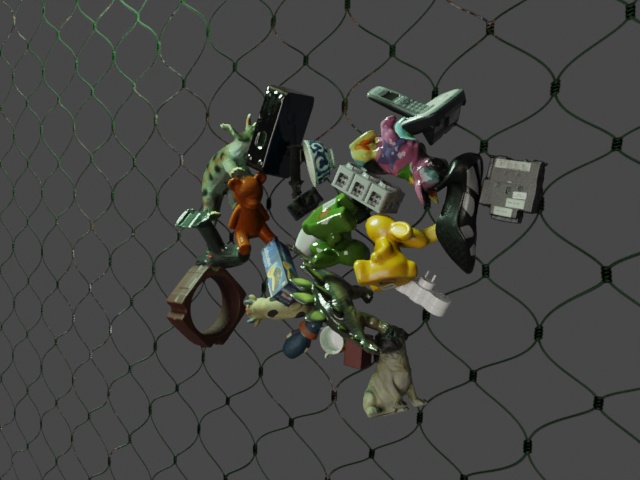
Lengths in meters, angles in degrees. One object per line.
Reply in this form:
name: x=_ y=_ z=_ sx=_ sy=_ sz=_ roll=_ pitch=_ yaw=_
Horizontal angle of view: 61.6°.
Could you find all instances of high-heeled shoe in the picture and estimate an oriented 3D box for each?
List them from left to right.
high-heeled shoe: x=0.322 y=-0.061 z=1.164 sx=0.086 sy=0.145 sz=0.248 roll=15 pitch=133 yaw=55

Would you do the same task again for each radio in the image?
radio: x=-0.106 y=-0.282 z=1.410 sx=0.073 sy=0.131 sz=0.229 roll=27 pitch=107 yaw=30

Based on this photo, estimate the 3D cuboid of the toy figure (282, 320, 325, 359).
toy figure: x=-0.042 y=0.251 z=1.429 sx=0.154 sy=0.064 sz=0.058 roll=-50 pitch=27 yaw=21

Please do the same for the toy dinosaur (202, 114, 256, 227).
toy dinosaur: x=-0.274 y=-0.188 z=1.551 sx=0.404 sy=0.131 sz=0.192 roll=-45 pitch=54 yaw=34

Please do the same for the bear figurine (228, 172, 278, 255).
bear figurine: x=-0.182 y=-0.076 z=1.454 sx=0.132 sy=0.120 sz=0.195 roll=57 pitch=150 yaw=36

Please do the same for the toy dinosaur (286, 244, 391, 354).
toy dinosaur: x=0.030 y=0.133 z=1.289 sx=0.105 sy=0.198 sz=0.472 roll=-58 pitch=28 yaw=10

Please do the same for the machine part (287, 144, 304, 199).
machine part: x=-0.063 y=-0.180 z=1.405 sx=0.039 sy=0.084 sz=0.138 roll=2 pitch=103 yaw=14

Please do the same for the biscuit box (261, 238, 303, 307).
biscuit box: x=-0.103 y=0.080 z=1.403 sx=0.059 sy=0.062 sz=0.203 roll=-43 pitch=36 yaw=15

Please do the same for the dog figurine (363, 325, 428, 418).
dog figurine: x=0.152 y=0.314 z=1.280 sx=0.172 sy=0.121 sz=0.190 roll=-29 pitch=61 yaw=30

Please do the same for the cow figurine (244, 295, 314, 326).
cow figurine: x=-0.114 y=0.181 z=1.436 sx=0.195 sy=0.127 sz=0.085 roll=-11 pitch=82 yaw=33

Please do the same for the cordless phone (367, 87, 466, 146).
cordless phone: x=0.207 y=-0.299 z=1.173 sx=0.184 sy=0.146 sz=0.088 roll=34 pitch=145 yaw=25

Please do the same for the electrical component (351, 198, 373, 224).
electrical component: x=0.095 y=-0.076 z=1.339 sx=0.094 sy=0.021 sz=0.063 roll=-33 pitch=73 yaw=33

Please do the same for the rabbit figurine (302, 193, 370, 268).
rabbit figurine: x=0.046 y=0.005 z=1.273 sx=0.159 sy=0.121 sz=0.170 roll=-32 pitch=114 yaw=12

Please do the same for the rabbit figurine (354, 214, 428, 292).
rabbit figurine: x=0.150 y=0.014 z=1.204 sx=0.162 sy=0.121 sz=0.173 roll=-27 pitch=56 yaw=33

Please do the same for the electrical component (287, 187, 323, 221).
electrical component: x=-0.046 y=-0.088 z=1.402 sx=0.048 sy=0.075 sz=0.119 roll=54 pitch=155 yaw=2

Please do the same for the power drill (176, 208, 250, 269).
power drill: x=-0.327 y=0.008 z=1.557 sx=0.232 sy=0.086 sz=0.207 roll=-1 pitch=129 yaw=36

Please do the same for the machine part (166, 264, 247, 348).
machine part: x=-0.319 y=0.184 z=1.519 sx=0.087 sy=0.201 sz=0.201 roll=-1 pitch=47 yaw=42

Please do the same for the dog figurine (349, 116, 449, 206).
dog figurine: x=0.186 y=-0.164 z=1.222 sx=0.191 sy=0.108 sz=0.219 roll=-33 pitch=76 yaw=31

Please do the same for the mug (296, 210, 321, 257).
mug: x=-0.003 y=-0.004 z=1.364 sx=0.110 sy=0.080 sz=0.107 roll=41 pitch=99 yaw=19

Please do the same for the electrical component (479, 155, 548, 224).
electrical component: x=0.394 y=-0.103 z=1.102 sx=0.115 sy=0.058 sz=0.134 roll=17 pitch=102 yaw=36
